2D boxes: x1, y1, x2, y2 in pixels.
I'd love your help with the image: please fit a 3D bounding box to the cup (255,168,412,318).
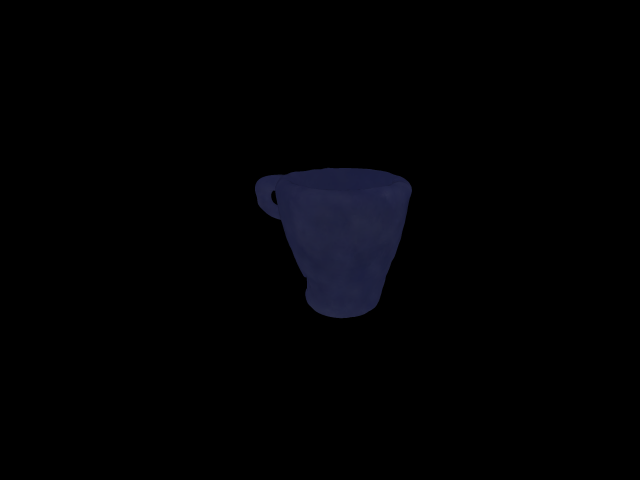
[{"bbox_3d":[0.004,0.001,0.400,0.117,0.095,0.092,9,19,29],"label":"cup"}]
